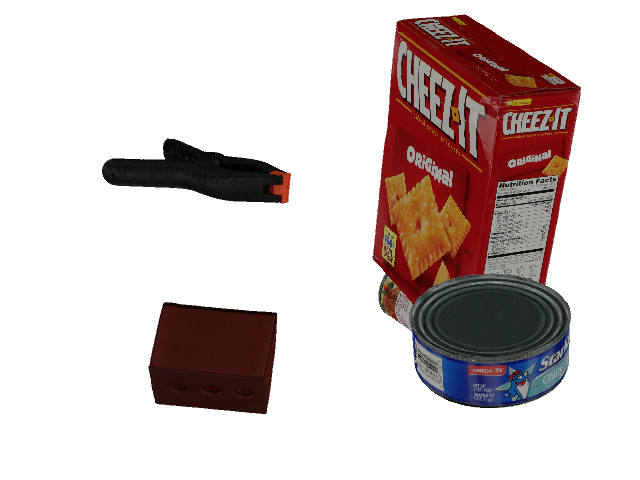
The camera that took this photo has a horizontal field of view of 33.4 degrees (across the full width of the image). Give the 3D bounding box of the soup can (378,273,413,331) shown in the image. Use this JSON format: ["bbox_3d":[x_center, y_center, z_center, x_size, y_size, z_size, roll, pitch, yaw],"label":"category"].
[{"bbox_3d":[0.110,0.062,0.975,0.068,0.068,0.102,0,24,-38],"label":"soup can"}]

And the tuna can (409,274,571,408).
[{"bbox_3d":[0.092,0.054,0.581,0.086,0.034,0.086,-5,28,3],"label":"tuna can"}]

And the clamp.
[{"bbox_3d":[-0.113,-0.061,0.993,0.172,0.039,0.120,13,26,30],"label":"clamp"}]

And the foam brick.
[{"bbox_3d":[-0.070,0.079,0.713,0.078,0.051,0.053,5,-38,2],"label":"foam brick"}]

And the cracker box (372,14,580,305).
[{"bbox_3d":[0.107,-0.043,0.810,0.072,0.214,0.164,-9,32,-21],"label":"cracker box"}]
